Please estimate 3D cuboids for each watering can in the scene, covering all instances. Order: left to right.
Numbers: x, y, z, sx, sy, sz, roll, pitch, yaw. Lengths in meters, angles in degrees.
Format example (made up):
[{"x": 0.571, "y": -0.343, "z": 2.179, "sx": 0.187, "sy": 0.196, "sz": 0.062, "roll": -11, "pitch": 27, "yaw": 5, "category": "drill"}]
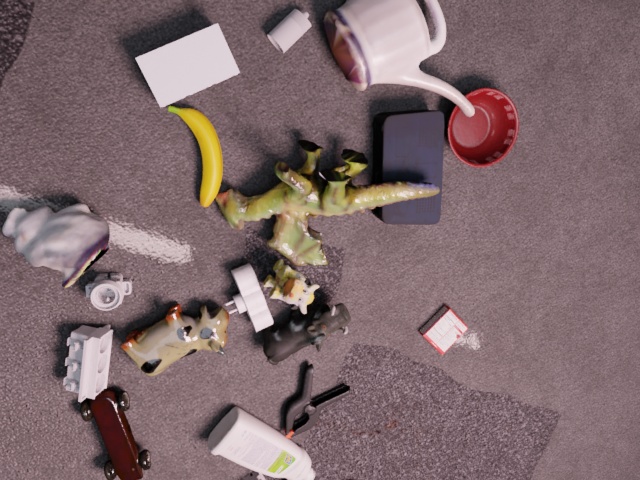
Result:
[{"x": 0.144, "y": -0.350, "z": 0.959, "sx": 0.225, "sy": 0.104, "sz": 0.345, "roll": -29, "pitch": 100, "yaw": -6, "category": "watering can"}]

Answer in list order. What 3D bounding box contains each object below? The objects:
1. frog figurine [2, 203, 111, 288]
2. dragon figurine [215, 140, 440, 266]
[{"x": -0.452, "y": -0.014, "z": 0.887, "sx": 0.158, "sy": 0.121, "sz": 0.140, "roll": 42, "pitch": 58, "yaw": -11, "category": "frog figurine"}, {"x": 0.003, "y": -0.050, "z": 0.996, "sx": 0.410, "sy": 0.125, "sz": 0.237, "roll": 13, "pitch": 124, "yaw": -9, "category": "dragon figurine"}]
